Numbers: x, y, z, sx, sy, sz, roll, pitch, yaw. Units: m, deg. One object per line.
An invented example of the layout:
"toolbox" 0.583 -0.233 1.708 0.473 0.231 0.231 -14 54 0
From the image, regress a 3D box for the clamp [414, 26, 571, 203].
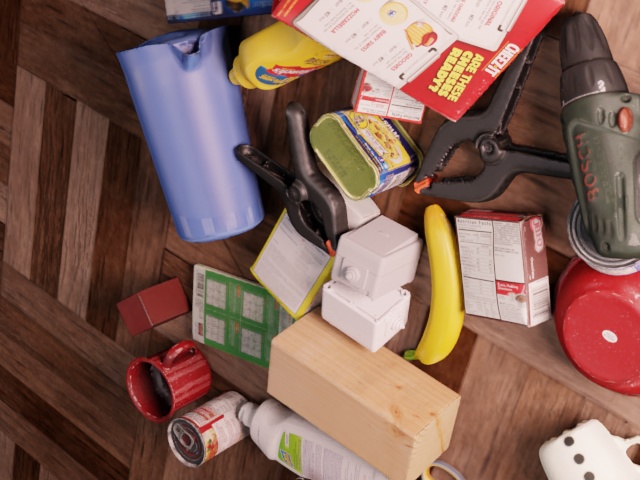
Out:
"clamp" 0.183 -0.088 1.055 0.210 0.036 0.164 -38 80 38

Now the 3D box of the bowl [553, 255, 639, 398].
"bowl" 0.286 0.085 1.019 0.162 0.055 0.162 15 115 35

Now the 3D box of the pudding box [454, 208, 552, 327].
"pudding box" 0.185 0.026 1.085 0.090 0.039 0.113 9 109 50

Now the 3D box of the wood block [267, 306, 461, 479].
"wood block" 0.046 0.176 1.221 0.206 0.090 0.091 31 133 28

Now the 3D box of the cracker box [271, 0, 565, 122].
"cracker box" 0.087 -0.228 0.982 0.213 0.072 0.164 26 130 -20

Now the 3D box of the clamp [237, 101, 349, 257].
"clamp" -0.016 -0.065 1.168 0.171 0.039 0.120 51 143 7

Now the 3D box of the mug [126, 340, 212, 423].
"mug" -0.198 0.180 1.440 0.093 0.081 0.117 38 127 24

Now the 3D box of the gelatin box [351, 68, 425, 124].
"gelatin box" 0.077 -0.168 1.093 0.073 0.030 0.089 8 120 -10

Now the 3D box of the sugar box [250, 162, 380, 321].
"sugar box" -0.008 0.002 1.242 0.093 0.048 0.176 45 126 18

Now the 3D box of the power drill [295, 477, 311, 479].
"power drill" 0.048 0.377 1.278 0.188 0.057 0.184 21 143 45

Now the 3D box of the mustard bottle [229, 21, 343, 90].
"mustard bottle" -0.030 -0.205 1.150 0.192 0.096 0.058 -16 83 43

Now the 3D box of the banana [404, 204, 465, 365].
"banana" 0.127 0.061 1.155 0.070 0.037 0.198 24 120 31

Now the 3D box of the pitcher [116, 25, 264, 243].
"pitcher" -0.148 -0.127 1.269 0.145 0.149 0.243 -7 105 26

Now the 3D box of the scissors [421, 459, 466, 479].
"scissors" 0.173 0.345 1.222 0.096 0.016 0.202 -41 78 23

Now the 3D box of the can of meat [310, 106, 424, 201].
"can of meat" 0.048 -0.096 1.133 0.102 0.083 0.058 54 131 11

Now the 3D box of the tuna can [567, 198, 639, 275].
"tuna can" 0.274 -0.011 0.983 0.086 0.033 0.086 -7 73 24

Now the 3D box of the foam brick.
"foam brick" -0.221 0.089 1.430 0.053 0.078 0.051 -25 88 42

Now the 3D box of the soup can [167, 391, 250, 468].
"soup can" -0.141 0.246 1.402 0.069 0.102 0.068 15 115 35

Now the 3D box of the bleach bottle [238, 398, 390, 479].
"bleach bottle" -0.001 0.252 1.316 0.251 0.067 0.102 20 119 36
